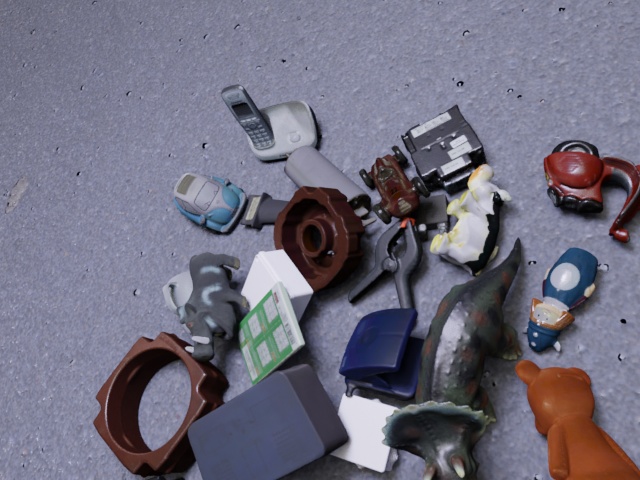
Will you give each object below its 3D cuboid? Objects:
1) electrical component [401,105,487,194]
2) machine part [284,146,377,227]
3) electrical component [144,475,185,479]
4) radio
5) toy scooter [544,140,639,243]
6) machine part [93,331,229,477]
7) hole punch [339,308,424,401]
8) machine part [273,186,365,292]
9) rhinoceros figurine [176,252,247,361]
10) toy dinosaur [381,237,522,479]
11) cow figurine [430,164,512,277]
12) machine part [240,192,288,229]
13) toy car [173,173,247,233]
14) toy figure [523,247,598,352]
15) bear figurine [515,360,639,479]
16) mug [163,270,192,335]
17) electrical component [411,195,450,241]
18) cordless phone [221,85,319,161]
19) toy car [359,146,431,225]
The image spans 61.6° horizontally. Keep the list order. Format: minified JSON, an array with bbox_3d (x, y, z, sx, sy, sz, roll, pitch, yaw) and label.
[{"bbox_3d":[0.215,-0.148,0.920,0.115,0.058,0.134,-26,59,14],"label":"electrical component"},{"bbox_3d":[0.011,-0.098,0.977,0.079,0.079,0.243,-43,57,0],"label":"machine part"},{"bbox_3d":[-0.247,0.436,0.841,0.048,0.074,0.119,-23,55,14],"label":"electrical component"},{"bbox_3d":[-0.084,0.286,0.789,0.229,0.073,0.131,-36,70,24],"label":"radio"},{"bbox_3d":[0.412,-0.068,0.784,0.184,0.075,0.135,17,75,25],"label":"toy scooter"},{"bbox_3d":[-0.270,0.278,0.921,0.202,0.087,0.201,31,81,34],"label":"machine part"},{"bbox_3d":[0.091,0.160,0.792,0.116,0.092,0.142,5,49,26],"label":"hole punch"},{"bbox_3d":[-0.002,-0.003,0.906,0.180,0.056,0.179,4,96,46],"label":"machine part"},{"bbox_3d":[-0.186,0.109,0.915,0.073,0.112,0.190,-44,46,53],"label":"rhinoceros figurine"},{"bbox_3d":[0.191,0.145,0.712,0.131,0.192,0.404,10,72,26],"label":"toy dinosaur"},{"bbox_3d":[0.249,-0.032,0.837,0.098,0.068,0.167,30,81,-1],"label":"cow figurine"},{"bbox_3d":[-0.087,-0.056,1.027,0.139,0.039,0.084,1,59,27],"label":"machine part"},{"bbox_3d":[-0.234,-0.089,1.071,0.162,0.102,0.109,24,77,30],"label":"toy car"},{"bbox_3d":[0.335,0.085,0.757,0.154,0.057,0.064,-58,20,-7],"label":"toy figure"},{"bbox_3d":[0.304,0.254,0.667,0.196,0.120,0.131,-104,27,-56],"label":"bear figurine"},{"bbox_3d":[-0.231,0.115,0.973,0.081,0.109,0.107,-32,68,17],"label":"mug"},{"bbox_3d":[0.175,-0.045,0.896,0.078,0.045,0.102,-3,65,25],"label":"electrical component"},{"bbox_3d":[-0.093,-0.242,1.030,0.147,0.184,0.089,-8,59,21],"label":"cordless phone"},{"bbox_3d":[0.118,-0.101,0.906,0.089,0.053,0.202,-37,30,15],"label":"toy car"}]
